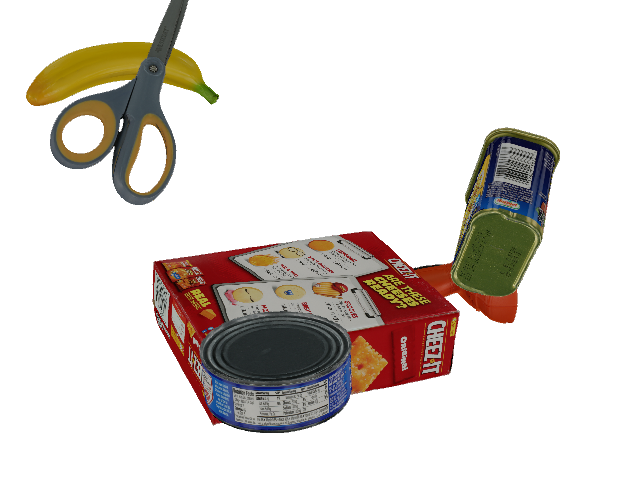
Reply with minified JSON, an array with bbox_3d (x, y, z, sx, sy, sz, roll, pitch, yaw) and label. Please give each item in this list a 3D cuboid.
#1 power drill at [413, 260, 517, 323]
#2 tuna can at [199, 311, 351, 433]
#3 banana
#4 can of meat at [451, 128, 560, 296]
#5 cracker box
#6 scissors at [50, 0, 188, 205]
[{"bbox_3d":[0.107,0.065,1.119,0.187,0.057,0.184,-7,28,-16],"label":"power drill"},{"bbox_3d":[-0.025,0.073,0.605,0.086,0.034,0.086,-2,22,1],"label":"tuna can"},{"bbox_3d":[-0.196,-0.165,1.046,0.197,0.070,0.037,-7,-39,-31],"label":"banana"},{"bbox_3d":[0.137,-0.018,0.798,0.057,0.084,0.102,16,-37,4],"label":"can of meat"},{"bbox_3d":[-0.017,0.067,0.902,0.213,0.072,0.164,-8,28,-23],"label":"cracker box"},{"bbox_3d":[-0.141,-0.119,0.771,0.096,0.202,0.016,8,-27,-19],"label":"scissors"}]
